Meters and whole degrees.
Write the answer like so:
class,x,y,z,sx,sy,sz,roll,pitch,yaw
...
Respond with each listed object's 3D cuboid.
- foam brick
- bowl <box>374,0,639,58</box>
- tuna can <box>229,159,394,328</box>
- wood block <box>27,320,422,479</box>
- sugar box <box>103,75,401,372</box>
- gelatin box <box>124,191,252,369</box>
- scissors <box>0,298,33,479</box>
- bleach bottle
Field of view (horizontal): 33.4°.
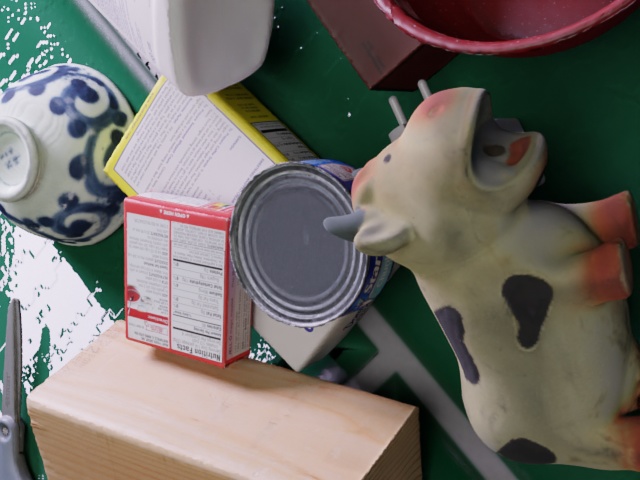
class,x,y,z,sx,sy,sz,roll,pitch,yaw
foam brick,0.035,-0.123,0.562,0.053,0.051,0.078,-39,77,29
bowl,0.102,-0.143,0.496,0.162,0.055,0.162,-12,62,23
tuna can,-0.004,0.001,0.555,0.086,0.033,0.086,6,101,33
wood block,-0.054,0.127,0.609,0.206,0.090,0.091,13,126,28
sugar box,-0.039,-0.019,0.622,0.176,0.048,0.093,44,117,14
gelatin box,-0.074,0.021,0.606,0.073,0.030,0.089,11,107,29
scissors,-0.237,0.145,0.775,0.096,0.016,0.202,-7,93,31
bleach bottle,-0.125,-0.187,0.615,0.251,0.068,0.103,43,147,32
